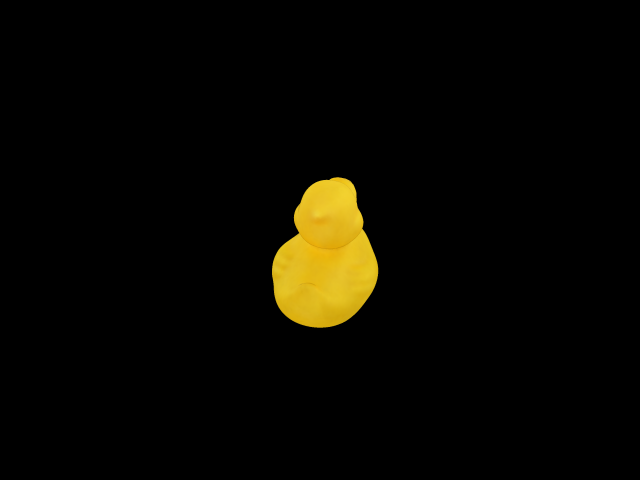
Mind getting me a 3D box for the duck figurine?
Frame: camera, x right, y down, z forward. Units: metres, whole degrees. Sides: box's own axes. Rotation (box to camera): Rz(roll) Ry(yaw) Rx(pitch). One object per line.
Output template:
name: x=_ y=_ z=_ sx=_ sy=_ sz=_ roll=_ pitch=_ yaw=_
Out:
duck figurine: x=0.004 y=0.001 z=0.400 sx=0.077 sy=0.086 sz=0.104 roll=11 pitch=47 yaw=11
